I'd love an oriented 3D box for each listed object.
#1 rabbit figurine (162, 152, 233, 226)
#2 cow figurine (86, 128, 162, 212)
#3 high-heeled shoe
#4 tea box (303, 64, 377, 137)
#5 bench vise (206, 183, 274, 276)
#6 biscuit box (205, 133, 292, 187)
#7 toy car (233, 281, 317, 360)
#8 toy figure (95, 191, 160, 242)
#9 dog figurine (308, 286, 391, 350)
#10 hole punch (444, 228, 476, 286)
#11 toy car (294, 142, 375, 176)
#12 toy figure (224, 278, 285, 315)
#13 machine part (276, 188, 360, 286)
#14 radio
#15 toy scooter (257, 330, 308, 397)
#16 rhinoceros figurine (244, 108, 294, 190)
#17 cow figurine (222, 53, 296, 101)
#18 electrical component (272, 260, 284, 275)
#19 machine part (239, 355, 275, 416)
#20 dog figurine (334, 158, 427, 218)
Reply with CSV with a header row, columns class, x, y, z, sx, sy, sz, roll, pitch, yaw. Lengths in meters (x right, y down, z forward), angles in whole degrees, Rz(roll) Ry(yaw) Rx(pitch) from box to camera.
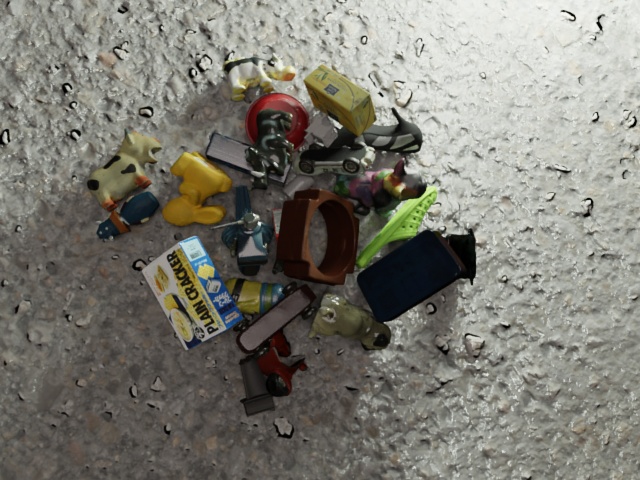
class,x,y,z,sx,sy,sz,roll,pitch,yaw
rabbit figurine,-0.291,-0.101,1.256,0.162,0.122,0.173,37,97,-11
cow figurine,-0.453,-0.170,1.248,0.195,0.085,0.127,-38,96,-6
high-heeled shoe,0.128,-0.229,1.334,0.249,0.086,0.145,-27,127,14
tea box,0.047,-0.329,1.266,0.068,0.098,0.170,-44,57,-9
bench vise,-0.169,-0.035,1.219,0.129,0.223,0.241,-10,59,0
biscuit box,-0.170,-0.192,1.286,0.203,0.059,0.062,20,84,-5
toy car,-0.097,0.174,1.182,0.202,0.053,0.089,-39,82,-18
toy figure,-0.447,-0.052,1.248,0.154,0.057,0.064,-36,61,-3
dog figurine,0.081,0.194,1.232,0.191,0.172,0.121,21,95,3
hole punch,0.319,0.042,1.316,0.116,0.092,0.142,3,81,-36
toy car,0.033,-0.186,1.254,0.202,0.056,0.073,3,47,27
toy figure,-0.143,0.133,1.254,0.180,0.082,0.089,-1,59,2
machine part,-0.002,-0.004,1.213,0.087,0.201,0.201,2,81,39
radio,0.207,0.082,1.247,0.229,0.073,0.131,-35,74,17
toy scooter,-0.092,0.266,1.241,0.075,0.135,0.184,-38,68,32
rhinoceros figurine,-0.115,-0.209,1.226,0.112,0.073,0.190,6,82,-8
cow figurine,-0.147,-0.408,1.305,0.167,0.068,0.098,-18,82,-8
electrical component,-0.074,0.038,1.263,0.045,0.102,0.078,23,106,6
machine part,-0.154,0.339,1.259,0.084,0.039,0.138,-11,88,-2
dog figurine,0.137,-0.124,1.235,0.192,0.219,0.108,10,81,-6
